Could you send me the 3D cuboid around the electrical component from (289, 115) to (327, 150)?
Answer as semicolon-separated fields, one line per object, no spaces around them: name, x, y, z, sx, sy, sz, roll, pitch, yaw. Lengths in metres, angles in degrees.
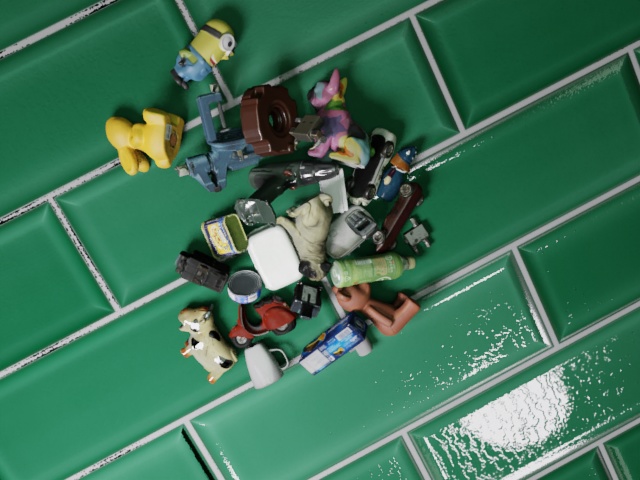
electrical component;-0.028;-0.251;1.258;0.045;0.102;0.078;51;59;-42

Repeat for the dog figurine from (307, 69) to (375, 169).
dog figurine;0.052;-0.293;1.299;0.192;0.108;0.219;12;94;22

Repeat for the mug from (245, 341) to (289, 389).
mug;-0.142;0.314;1.392;0.110;0.081;0.107;-27;91;4

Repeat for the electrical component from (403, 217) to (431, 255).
electrical component;0.252;-0.012;1.418;0.063;0.021;0.094;-33;101;-1

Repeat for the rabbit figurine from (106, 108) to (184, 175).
rabbit figurine;-0.424;-0.238;1.275;0.173;0.122;0.162;12;107;6

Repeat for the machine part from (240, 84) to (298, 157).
machine part;-0.113;-0.282;1.267;0.056;0.179;0.179;-1;101;35

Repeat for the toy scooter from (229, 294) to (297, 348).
toy scooter;-0.156;0.190;1.376;0.184;0.075;0.135;-20;99;1

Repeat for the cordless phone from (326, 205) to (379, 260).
cordless phone;0.078;-0.007;1.317;0.146;0.184;0.088;-40;105;0

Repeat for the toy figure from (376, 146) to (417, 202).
toy figure;0.195;-0.172;1.367;0.058;0.064;0.154;27;95;1

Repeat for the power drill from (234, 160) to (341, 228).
power drill;-0.089;-0.120;1.249;0.232;0.207;0.085;4;135;30

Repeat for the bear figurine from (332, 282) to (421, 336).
bear figurine;0.138;0.154;1.385;0.196;0.120;0.132;39;89;-5

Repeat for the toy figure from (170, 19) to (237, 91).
toy figure;-0.277;-0.439;1.264;0.180;0.082;0.089;-40;103;3

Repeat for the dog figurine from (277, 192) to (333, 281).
dog figurine;-0.002;-0.005;1.297;0.121;0.172;0.190;-38;99;-41

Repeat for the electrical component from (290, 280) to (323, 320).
electrical component;-0.034;0.164;1.361;0.075;0.119;0.047;14;133;-11

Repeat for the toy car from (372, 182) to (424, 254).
toy car;0.196;-0.058;1.377;0.053;0.089;0.202;34;97;31

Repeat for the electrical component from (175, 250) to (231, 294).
electrical component;-0.289;0.073;1.321;0.134;0.115;0.058;26;92;-11

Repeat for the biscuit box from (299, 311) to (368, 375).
biscuit box;0.033;0.264;1.370;0.059;0.063;0.202;43;120;-10

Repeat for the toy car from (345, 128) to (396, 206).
toy car;0.127;-0.183;1.353;0.074;0.056;0.201;26;97;26

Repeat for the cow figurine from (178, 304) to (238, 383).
cow figurine;-0.287;0.251;1.364;0.127;0.085;0.195;-39;98;6

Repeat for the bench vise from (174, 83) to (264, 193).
bench vise;-0.246;-0.243;1.266;0.224;0.129;0.240;-15;117;-12
